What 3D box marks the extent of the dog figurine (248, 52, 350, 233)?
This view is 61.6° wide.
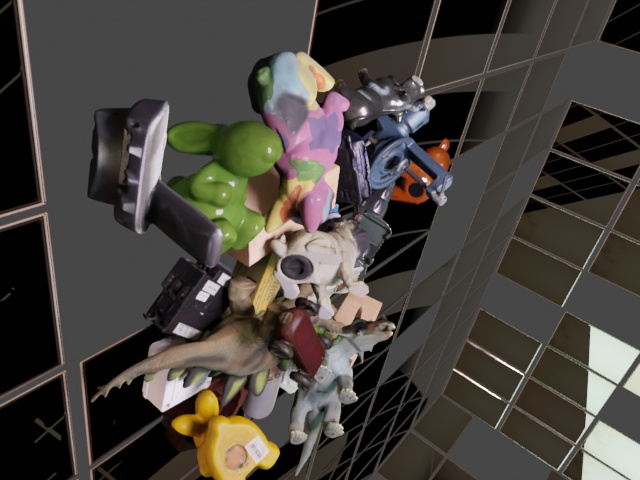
[{"bbox_3d":[-0.036,-0.119,0.740,0.191,0.109,0.219,34,60,-56],"label":"dog figurine"}]

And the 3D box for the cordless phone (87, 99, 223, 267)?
[{"bbox_3d":[-0.166,-0.062,0.586,0.089,0.184,0.146,-15,130,-49],"label":"cordless phone"}]

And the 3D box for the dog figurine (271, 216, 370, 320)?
[{"bbox_3d":[0.000,0.007,0.878,0.172,0.121,0.191,50,26,-28],"label":"dog figurine"}]

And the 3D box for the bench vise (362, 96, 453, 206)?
[{"bbox_3d":[0.170,-0.163,1.023,0.224,0.241,0.128,-36,152,-10],"label":"bench vise"}]

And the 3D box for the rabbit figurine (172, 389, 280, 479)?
[{"bbox_3d":[-0.178,0.345,0.919,0.122,0.162,0.173,-47,-168,-23],"label":"rabbit figurine"}]

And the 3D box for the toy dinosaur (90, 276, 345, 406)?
[{"bbox_3d":[-0.120,0.166,0.856,0.471,0.105,0.198,7,115,-48],"label":"toy dinosaur"}]

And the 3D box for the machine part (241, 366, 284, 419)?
[{"bbox_3d":[-0.123,0.301,1.119,0.079,0.079,0.243,-38,156,-36],"label":"machine part"}]

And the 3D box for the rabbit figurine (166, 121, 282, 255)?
[{"bbox_3d":[-0.116,-0.085,0.682,0.170,0.159,0.121,-50,160,24],"label":"rabbit figurine"}]

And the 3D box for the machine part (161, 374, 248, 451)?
[{"bbox_3d":[-0.217,0.315,1.022,0.179,0.056,0.179,-38,145,-34],"label":"machine part"}]

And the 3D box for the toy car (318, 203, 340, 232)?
[{"bbox_3d":[-0.002,-0.003,1.019,0.161,0.103,0.109,-60,154,5],"label":"toy car"}]

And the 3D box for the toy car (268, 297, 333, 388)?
[{"bbox_3d":[-0.029,0.159,0.823,0.089,0.053,0.202,-62,158,-23],"label":"toy car"}]

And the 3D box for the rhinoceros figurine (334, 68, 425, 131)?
[{"bbox_3d":[0.106,-0.250,0.945,0.190,0.112,0.073,-27,137,-35],"label":"rhinoceros figurine"}]

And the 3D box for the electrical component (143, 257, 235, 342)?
[{"bbox_3d":[-0.192,0.088,0.833,0.134,0.058,0.114,-55,155,-10],"label":"electrical component"}]

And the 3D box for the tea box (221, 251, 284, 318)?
[{"bbox_3d":[-0.105,0.072,0.955,0.098,0.068,0.169,-7,122,-56],"label":"tea box"}]

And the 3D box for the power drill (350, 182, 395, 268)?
[{"bbox_3d":[0.095,-0.031,1.124,0.232,0.086,0.207,-57,-170,9],"label":"power drill"}]

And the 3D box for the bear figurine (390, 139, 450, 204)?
[{"bbox_3d":[0.232,-0.170,1.270,0.196,0.132,0.120,-58,161,-48],"label":"bear figurine"}]

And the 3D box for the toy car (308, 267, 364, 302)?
[{"bbox_3d":[0.031,0.092,1.222,0.201,0.056,0.073,-11,127,-57],"label":"toy car"}]

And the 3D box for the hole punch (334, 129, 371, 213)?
[{"bbox_3d":[0.042,-0.130,0.932,0.092,0.116,0.142,-37,130,-40],"label":"hole punch"}]

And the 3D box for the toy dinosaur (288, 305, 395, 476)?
[{"bbox_3d":[0.010,0.310,1.166,0.192,0.131,0.404,-78,-166,-62],"label":"toy dinosaur"}]
